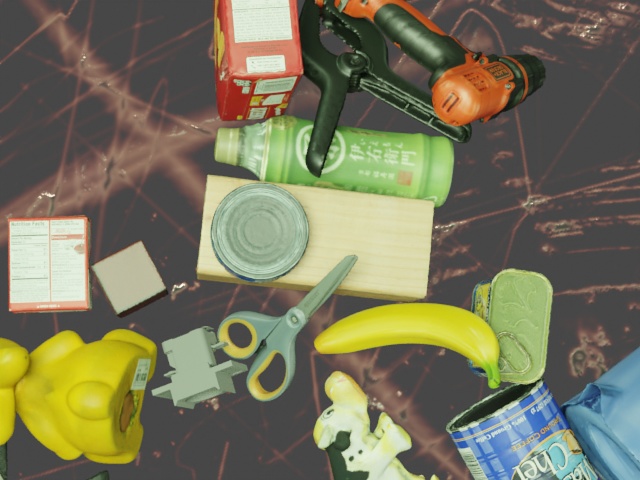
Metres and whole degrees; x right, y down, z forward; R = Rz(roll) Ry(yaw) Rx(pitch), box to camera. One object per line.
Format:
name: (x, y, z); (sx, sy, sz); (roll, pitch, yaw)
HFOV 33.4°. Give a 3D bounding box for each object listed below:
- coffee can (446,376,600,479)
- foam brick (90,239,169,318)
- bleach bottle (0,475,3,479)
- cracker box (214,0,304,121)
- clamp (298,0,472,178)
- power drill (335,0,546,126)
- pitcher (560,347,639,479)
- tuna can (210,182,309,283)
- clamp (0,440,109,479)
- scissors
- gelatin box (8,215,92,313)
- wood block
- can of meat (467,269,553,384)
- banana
coffee can: (0.194, 0.210, 0.979); (0.102, 0.103, 0.140); (-29, 87, -8)
foam brick: (-0.173, 0.037, 0.977); (0.051, 0.078, 0.053); (-28, 89, -9)
bleach bottle: (-0.312, 0.225, 0.889); (0.102, 0.068, 0.251); (-38, 57, -14)
cracker box: (-0.066, -0.230, 0.972); (0.072, 0.164, 0.214); (-5, 84, -8)
clamp: (0.023, -0.150, 0.996); (0.164, 0.036, 0.210); (-21, 64, -24)
power drill: (0.118, -0.192, 1.010); (0.188, 0.184, 0.057); (45, 124, 14)
pitcher: (0.358, 0.142, 0.998); (0.242, 0.149, 0.145); (-37, 72, -11)
tuna can: (-0.052, -0.006, 0.922); (0.086, 0.034, 0.086); (0, 85, -5)
clamp: (-0.282, 0.240, 0.942); (0.120, 0.039, 0.171); (33, 54, 8)
scissors: (-0.037, 0.063, 0.956); (0.096, 0.202, 0.016); (37, 37, 19)
gelatin box: (-0.251, 0.023, 0.995); (0.073, 0.030, 0.089); (-2, 83, -5)
wood block: (-0.007, 0.002, 0.989); (0.206, 0.091, 0.090); (6, 83, -5)
can of meat: (0.174, 0.082, 1.000); (0.057, 0.084, 0.102); (7, 83, -5)
banana: (0.086, 0.086, 0.973); (0.069, 0.198, 0.037); (-49, 130, -37)
